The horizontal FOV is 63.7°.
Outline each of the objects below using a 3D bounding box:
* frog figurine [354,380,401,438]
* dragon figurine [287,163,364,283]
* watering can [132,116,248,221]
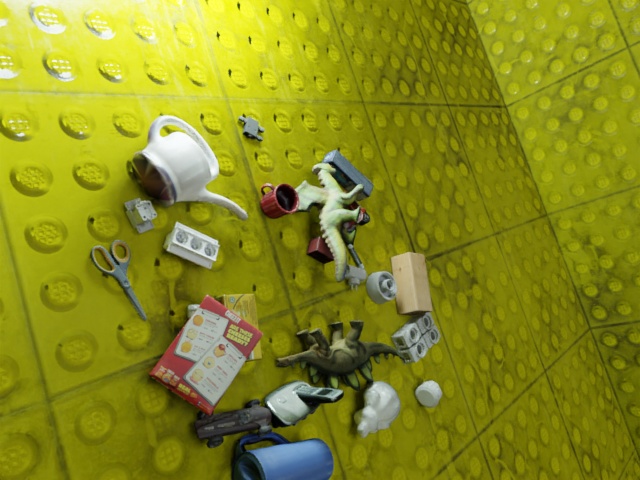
[{"bbox_3d":[0.165,0.500,1.515,0.162,0.122,0.136,-39,121,-56],"label":"frog figurine"},{"bbox_3d":[0.005,-0.080,1.598,0.243,0.119,0.419,15,58,2],"label":"dragon figurine"},{"bbox_3d":[-0.338,-0.156,1.327,0.345,0.103,0.228,56,46,-10],"label":"watering can"}]
